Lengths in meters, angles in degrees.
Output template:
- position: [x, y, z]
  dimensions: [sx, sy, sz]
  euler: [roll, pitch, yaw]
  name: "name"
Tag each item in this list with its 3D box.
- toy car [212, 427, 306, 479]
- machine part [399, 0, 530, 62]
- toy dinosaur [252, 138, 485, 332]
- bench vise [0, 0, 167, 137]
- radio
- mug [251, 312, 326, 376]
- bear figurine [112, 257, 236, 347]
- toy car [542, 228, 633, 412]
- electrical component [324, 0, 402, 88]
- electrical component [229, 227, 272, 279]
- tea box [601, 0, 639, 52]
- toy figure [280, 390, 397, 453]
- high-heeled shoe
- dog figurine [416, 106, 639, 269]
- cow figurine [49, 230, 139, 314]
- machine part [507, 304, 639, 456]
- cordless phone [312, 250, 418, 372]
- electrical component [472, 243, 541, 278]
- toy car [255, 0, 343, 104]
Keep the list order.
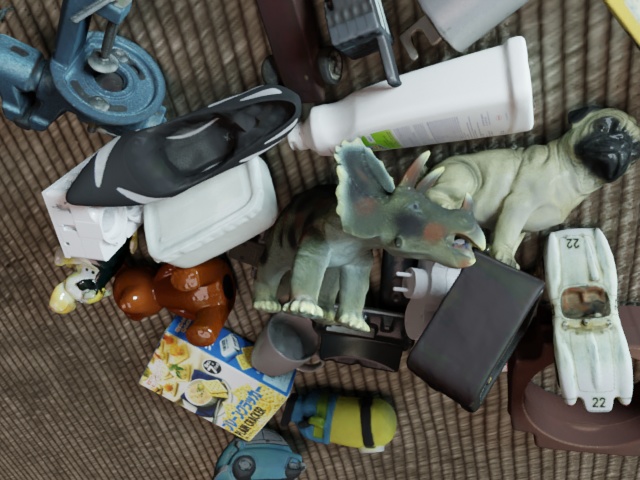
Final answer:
- position: [-0.110, 0.383, 0.949]
  dimensions: [0.162, 0.103, 0.109]
  euler: [4, 138, -20]
  name: "toy car"
- position: [0.168, -0.244, 0.458]
  dimensions: [0.243, 0.079, 0.079]
  euler: [-32, 110, 33]
  name: "machine part"
- position: [0.001, 0.000, 0.624]
  dimensions: [0.131, 0.192, 0.405]
  euler: [19, 170, -23]
  name: "toy dinosaur"
- position: [-0.258, -0.197, 0.572]
  dimensions: [0.223, 0.129, 0.240]
  euler: [32, 144, -16]
  name: "bench vise"
- position: [0.166, 0.109, 0.570]
  dimensions: [0.073, 0.131, 0.229]
  euler: [30, 172, 25]
  name: "radio"
- position: [-0.050, 0.165, 0.807]
  dimensions: [0.109, 0.081, 0.107]
  euler: [28, 139, -16]
  name: "mug"
- position: [-0.226, 0.077, 0.762]
  dimensions: [0.196, 0.132, 0.120]
  euler: [-4, 106, 12]
  name: "bear figurine"
- position: [0.294, 0.085, 0.596]
  dimensions: [0.074, 0.201, 0.056]
  euler: [-6, 164, 16]
  name: "toy car"
- position: [0.040, -0.197, 0.505]
  dimensions: [0.048, 0.075, 0.119]
  euler: [-13, 96, 21]
  name: "electrical component"
- position: [-0.097, 0.012, 0.742]
  dimensions: [0.063, 0.021, 0.094]
  euler: [18, 127, 3]
  name: "electrical component"
- position: [0.312, -0.200, 0.453]
  dimensions: [0.169, 0.068, 0.098]
  euler: [44, 125, -16]
  name: "tea box"
- position: [0.031, 0.285, 0.859]
  dimensions: [0.180, 0.082, 0.089]
  euler: [12, 128, 10]
  name: "toy figure"
- position: [-0.136, -0.088, 0.550]
  dimensions: [0.145, 0.249, 0.086]
  euler: [20, 139, 61]
  name: "high-heeled shoe"
- position: [0.210, -0.079, 0.566]
  dimensions: [0.172, 0.121, 0.190]
  euler: [39, 100, 10]
  name: "dog figurine"
- position: [-0.309, 0.029, 0.745]
  dimensions: [0.098, 0.068, 0.167]
  euler: [16, 91, -3]
  name: "cow figurine"
- position: [0.349, 0.179, 0.693]
  dimensions: [0.201, 0.087, 0.201]
  euler: [-1, 122, 16]
  name: "machine part"
- position: [0.063, 0.073, 0.717]
  dimensions: [0.147, 0.089, 0.184]
  euler: [8, 115, 11]
  name: "cordless phone"
- position: [0.221, 0.046, 0.666]
  dimensions: [0.102, 0.045, 0.078]
  euler: [26, 155, 0]
  name: "electrical component"
- position: [-0.035, -0.236, 0.535]
  dimensions: [0.089, 0.053, 0.201]
  euler: [2, 126, 33]
  name: "toy car"
